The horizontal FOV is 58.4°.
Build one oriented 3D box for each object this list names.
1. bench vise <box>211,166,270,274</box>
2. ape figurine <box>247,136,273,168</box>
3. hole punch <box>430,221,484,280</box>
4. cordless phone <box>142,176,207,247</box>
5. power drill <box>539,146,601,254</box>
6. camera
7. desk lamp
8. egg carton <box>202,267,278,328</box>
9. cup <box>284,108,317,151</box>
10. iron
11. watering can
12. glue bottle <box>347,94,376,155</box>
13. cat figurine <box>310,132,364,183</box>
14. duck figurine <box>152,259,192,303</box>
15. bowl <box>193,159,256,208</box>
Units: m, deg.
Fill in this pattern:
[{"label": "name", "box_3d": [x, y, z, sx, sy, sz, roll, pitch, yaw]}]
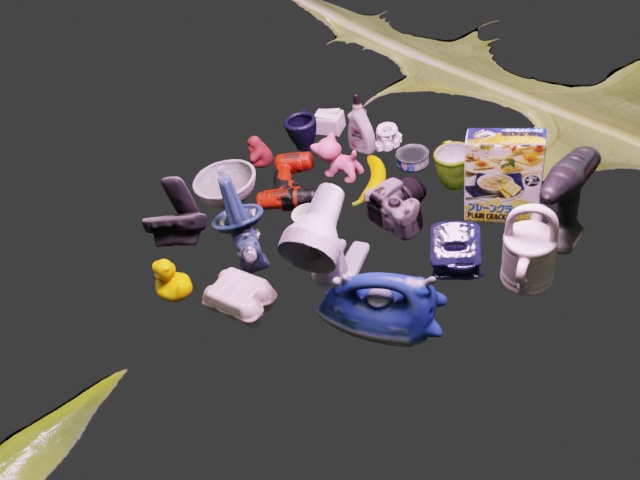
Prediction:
[{"label": "bench vise", "box_3d": [-0.169, -0.047, 1.266, 0.122, 0.220, 0.206, -32, 45, -20]}, {"label": "ape figurine", "box_3d": [-0.173, -0.247, 1.579, 0.076, 0.092, 0.078, 9, 46, 22]}, {"label": "hole punch", "box_3d": [0.281, 0.022, 1.181, 0.108, 0.091, 0.101, -2, 43, 12]}, {"label": "cordless phone", "box_3d": [-0.362, -0.078, 1.371, 0.147, 0.185, 0.094, -7, 42, 6]}, {"label": "power drill", "box_3d": [0.493, -0.078, 1.151, 0.075, 0.209, 0.230, 22, 52, 32]}, {"label": "camera", "box_3d": [0.189, -0.092, 1.319, 0.137, 0.101, 0.142, -33, 46, -22]}, {"label": "desk lamp", "box_3d": [0.011, 0.004, 1.172, 0.117, 0.214, 0.203, 9, 46, 22]}, {"label": "egg carton", "box_3d": [-0.167, 0.120, 1.197, 0.149, 0.069, 0.107, 16, 49, 28]}, {"label": "cup", "box_3d": [-0.047, -0.307, 1.612, 0.091, 0.095, 0.118, 0, 43, 13]}, {"label": "iron", "box_3d": [0.106, 0.110, 1.088, 0.257, 0.142, 0.119, 3, 44, 17]}, {"label": "watering can", "box_3d": [0.400, 0.002, 1.097, 0.100, 0.194, 0.173, -5, 43, 9]}, {"label": "glue bottle", "box_3d": [0.104, -0.311, 1.522, 0.077, 0.173, 0.037, 22, 52, 32]}, {"label": "cat figurine", "box_3d": [0.043, -0.219, 1.479, 0.127, 0.118, 0.067, 18, 50, 29]}, {"label": "duck figurine", "box_3d": [-0.333, 0.083, 1.264, 0.104, 0.086, 0.078, 29, 56, 37]}, {"label": "bowl", "box_3d": [-0.240, -0.134, 1.485, 0.167, 0.075, 0.167, -7, 42, 6]}]
